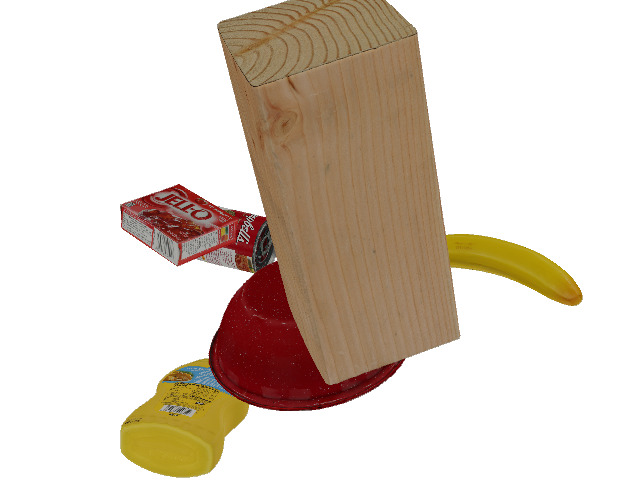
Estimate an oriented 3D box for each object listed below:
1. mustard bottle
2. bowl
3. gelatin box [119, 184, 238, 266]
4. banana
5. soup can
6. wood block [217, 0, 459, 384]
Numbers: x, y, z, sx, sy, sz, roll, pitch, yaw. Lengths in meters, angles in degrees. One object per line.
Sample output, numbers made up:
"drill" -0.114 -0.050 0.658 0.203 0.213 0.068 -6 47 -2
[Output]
"mustard bottle" -0.125 0.168 1.090 0.096 0.058 0.191 7 21 12
"bowl" -0.011 0.058 0.825 0.162 0.055 0.162 -7 32 4
"gelatin box" -0.134 -0.017 1.010 0.089 0.030 0.073 31 38 34
"banana" 0.180 0.027 1.107 0.198 0.037 0.069 11 48 26
"soup can" -0.107 -0.003 1.248 0.102 0.068 0.068 13 4 19
"wood block" 0.014 -0.030 0.620 0.090 0.206 0.090 -19 36 -8
